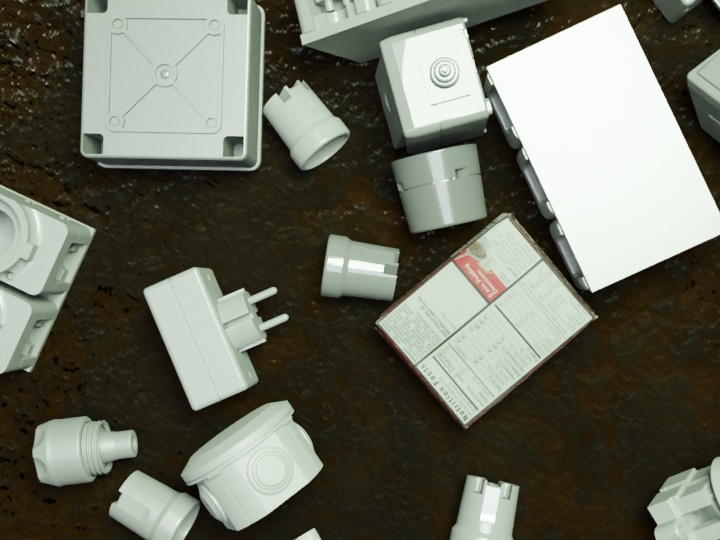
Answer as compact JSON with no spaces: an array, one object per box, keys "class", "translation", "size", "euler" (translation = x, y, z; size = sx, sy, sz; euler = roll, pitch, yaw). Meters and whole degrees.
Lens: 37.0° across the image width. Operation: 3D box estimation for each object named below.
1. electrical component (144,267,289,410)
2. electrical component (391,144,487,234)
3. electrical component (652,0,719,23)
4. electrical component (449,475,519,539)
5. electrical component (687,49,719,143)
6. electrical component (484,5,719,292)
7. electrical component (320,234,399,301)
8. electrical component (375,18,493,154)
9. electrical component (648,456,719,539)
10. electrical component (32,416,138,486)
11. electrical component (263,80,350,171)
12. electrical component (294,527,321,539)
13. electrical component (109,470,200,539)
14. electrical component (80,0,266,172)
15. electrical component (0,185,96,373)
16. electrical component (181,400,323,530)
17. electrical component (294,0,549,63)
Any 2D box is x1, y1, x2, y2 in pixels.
[{"class":"electrical component","translation":[-0.084,0.036,0.691],"size":[0.076,0.047,0.083],"euler":[-23,88,3]},{"class":"electrical component","translation":[0.051,-0.051,0.681],"size":[0.055,0.055,0.047],"euler":[-12,92,3]},{"class":"electrical component","translation":[0.233,-0.184,0.674],"size":[0.083,0.047,0.075],"euler":[-37,86,2]},{"class":"electrical component","translation":[0.080,0.157,0.683],"size":[0.040,0.040,0.046],"euler":[11,83,4]},{"class":"electrical component","translation":[0.257,-0.117,0.652],"size":[0.096,0.061,0.061],"euler":[-38,48,2]},{"class":"electrical component","translation":[0.149,-0.072,0.670],"size":[0.089,0.062,0.150],"euler":[-25,88,3]},{"class":"electrical component","translation":[0.000,0.000,0.691],"size":[0.046,0.040,0.040],"euler":[8,90,-1]},{"class":"electrical component","translation":[0.043,-0.111,0.660],"size":[0.061,0.096,0.061],"euler":[-15,88,4]},{"class":"electrical component","translation":[0.216,0.143,0.659],"size":[0.055,0.066,0.048],"euler":[-34,86,36]},{"class":"electrical component","translation":[-0.177,0.116,0.698],"size":[0.062,0.043,0.043],"euler":[-7,89,2]},{"class":"electrical component","translation":[-0.036,-0.094,0.695],"size":[0.040,0.040,0.046],"euler":[-38,82,2]},{"class":"electrical component","translation":[-0.044,0.206,0.687],"size":[0.066,0.048,0.055],"euler":[-32,80,3]},{"class":"electrical component","translation":[-0.133,0.156,0.697],"size":[0.046,0.040,0.040],"euler":[28,91,10]},{"class":"electrical component","translation":[-0.119,-0.121,0.691],"size":[0.109,0.056,0.108],"euler":[2,89,4]},{"class":"electrical component","translation":[-0.285,-0.019,0.699],"size":[0.186,0.060,0.105],"euler":[25,91,4]},{"class":"electrical component","translation":[-0.067,0.122,0.673],"size":[0.080,0.080,0.051],"euler":[-34,92,3]},{"class":"electrical component","translation":[0.043,-0.181,0.643],"size":[0.150,0.089,0.061],"euler":[-14,87,24]}]
